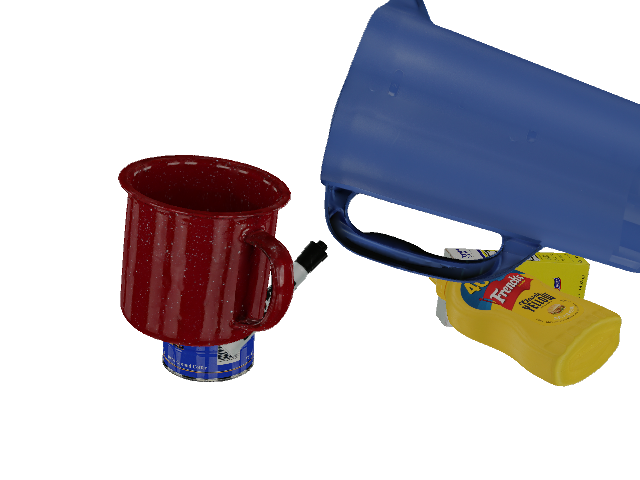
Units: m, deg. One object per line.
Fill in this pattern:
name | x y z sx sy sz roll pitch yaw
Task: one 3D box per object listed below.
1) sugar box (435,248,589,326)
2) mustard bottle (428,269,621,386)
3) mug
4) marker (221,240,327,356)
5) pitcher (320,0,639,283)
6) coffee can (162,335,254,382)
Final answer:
sugar box | 0.237 0.061 1.321 0.176 0.093 0.048 0 20 -12
mustard bottle | 0.176 0.065 0.997 0.096 0.058 0.192 -27 37 -33
mug | -0.059 0.010 0.584 0.117 0.081 0.093 25 27 35
marker | -0.037 0.046 0.880 0.020 0.121 0.020 40 -14 12
pitcher | 0.125 -0.055 0.740 0.243 0.145 0.149 20 -42 5
coffee can | -0.120 0.067 1.157 0.103 0.140 0.103 3 22 -1
